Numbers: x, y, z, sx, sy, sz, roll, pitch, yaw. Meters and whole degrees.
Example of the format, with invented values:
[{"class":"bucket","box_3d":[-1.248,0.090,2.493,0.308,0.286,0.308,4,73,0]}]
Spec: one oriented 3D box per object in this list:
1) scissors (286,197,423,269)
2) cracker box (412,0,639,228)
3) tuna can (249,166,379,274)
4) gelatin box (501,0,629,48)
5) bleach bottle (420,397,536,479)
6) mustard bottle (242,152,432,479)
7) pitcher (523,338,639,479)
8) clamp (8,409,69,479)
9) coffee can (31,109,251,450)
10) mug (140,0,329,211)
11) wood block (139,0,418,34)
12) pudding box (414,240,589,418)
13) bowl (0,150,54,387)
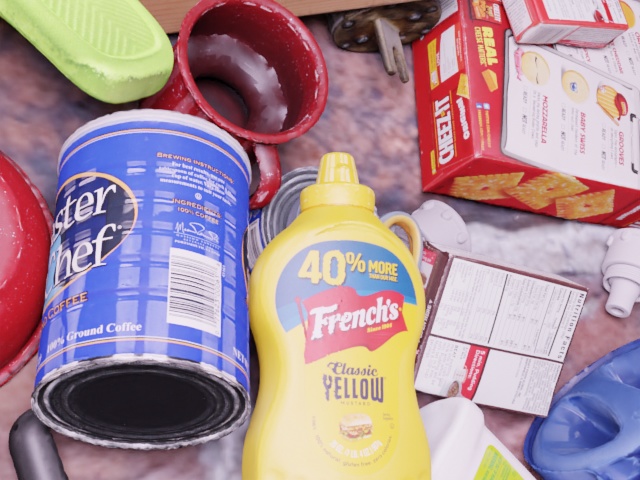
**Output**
[{"class":"scissors","box_3d":[-0.008,0.050,0.599,0.096,0.016,0.201,42,61,-11]},{"class":"cracker box","box_3d":[0.170,-0.103,0.770,0.213,0.072,0.164,9,67,-29]},{"class":"tuna can","box_3d":[-0.004,0.001,0.648,0.086,0.034,0.086,11,67,-27]},{"class":"gelatin box","box_3d":[0.162,-0.170,0.727,0.089,0.030,0.073,-5,71,-33]},{"class":"bleach bottle","box_3d":[0.137,0.212,0.636,0.250,0.068,0.102,44,58,-12]},{"class":"mustard bottle","box_3d":[0.009,0.047,0.564,0.096,0.058,0.191,5,74,-18]},{"class":"pitcher","box_3d":[0.254,0.182,0.687,0.149,0.145,0.243,-42,99,-23]},{"class":"clamp","box_3d":[-0.103,0.191,0.515,0.164,0.036,0.210,28,56,-17]},{"class":"coffee can","box_3d":[-0.085,0.021,0.535,0.102,0.103,0.140,15,53,-26]},{"class":"mug","box_3d":[-0.051,-0.073,0.619,0.093,0.082,0.117,-12,78,-33]},{"class":"wood block","box_3d":[-0.015,-0.190,0.629,0.206,0.091,0.090,-9,75,-5]},{"class":"pudding box","box_3d":[0.104,0.057,0.667,0.113,0.039,0.090,14,95,-28]},{"class":"bowl","box_3d":[-0.197,0.002,0.521,0.161,0.055,0.162,11,67,-27]}]
